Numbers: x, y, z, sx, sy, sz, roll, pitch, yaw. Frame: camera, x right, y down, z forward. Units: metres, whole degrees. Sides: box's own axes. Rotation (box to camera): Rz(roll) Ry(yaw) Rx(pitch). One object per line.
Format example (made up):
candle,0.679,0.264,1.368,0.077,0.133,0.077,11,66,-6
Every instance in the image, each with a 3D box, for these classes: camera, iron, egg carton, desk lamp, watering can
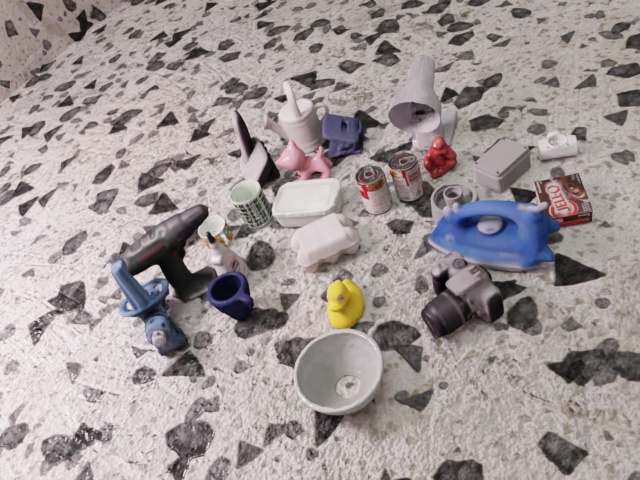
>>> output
camera,0.245,0.102,1.059,0.137,0.101,0.142,-34,45,-9
iron,0.326,-0.029,1.118,0.257,0.142,0.119,4,51,27
egg carton,0.012,0.005,1.276,0.150,0.070,0.107,-26,44,-1
desk lamp,0.248,-0.316,1.371,0.117,0.214,0.203,2,50,25
watering can,-0.066,-0.332,1.538,0.173,0.194,0.100,-35,45,-10

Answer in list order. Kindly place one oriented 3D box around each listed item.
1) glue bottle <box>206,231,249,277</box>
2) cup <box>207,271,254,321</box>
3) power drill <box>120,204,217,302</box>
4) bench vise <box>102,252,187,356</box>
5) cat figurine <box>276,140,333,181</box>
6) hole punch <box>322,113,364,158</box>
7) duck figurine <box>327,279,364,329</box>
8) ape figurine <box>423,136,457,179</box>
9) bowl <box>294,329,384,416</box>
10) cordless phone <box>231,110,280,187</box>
glue bottle,-0.212,0.042,1.262,0.037,0.173,0.078,-5,47,20
cup,-0.171,0.131,1.217,0.117,0.095,0.092,19,59,36
power drill,-0.316,0.037,1.287,0.229,0.209,0.075,-27,44,-2
bench vise,-0.364,0.127,1.215,0.122,0.220,0.206,-44,47,-19
cat figurine,-0.043,-0.205,1.462,0.127,0.118,0.067,-13,45,12
hole punch,0.062,-0.284,1.511,0.101,0.091,0.108,-10,46,15
duck figurine,0.044,0.115,1.146,0.077,0.086,0.104,0,49,23
ape figurine,0.279,-0.201,1.337,0.077,0.092,0.076,1,50,25
bowl,0.041,0.248,1.029,0.167,0.075,0.167,-12,45,13
cordless phone,-0.187,-0.241,1.510,0.094,0.185,0.147,-30,44,-5
